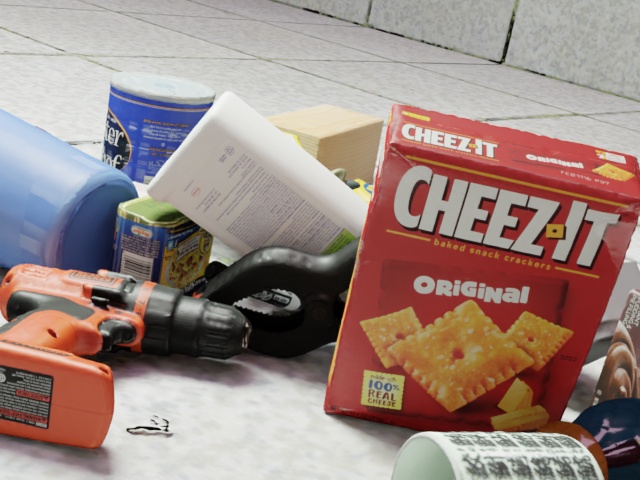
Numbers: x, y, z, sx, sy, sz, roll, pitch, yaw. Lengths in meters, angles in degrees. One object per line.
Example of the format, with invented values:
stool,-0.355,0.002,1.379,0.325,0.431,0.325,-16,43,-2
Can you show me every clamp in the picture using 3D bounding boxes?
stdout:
clamp,0.005,0.036,0.787,0.210,0.164,0.036,2,31,6

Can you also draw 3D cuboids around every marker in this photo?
marker,-0.054,0.038,0.862,0.020,0.020,0.121,23,-1,34

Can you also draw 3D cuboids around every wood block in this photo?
wood block,-0.005,-0.104,1.295,0.090,0.091,0.205,17,18,20

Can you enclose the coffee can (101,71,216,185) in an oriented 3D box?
coffee can,-0.164,-0.086,1.053,0.102,0.140,0.103,10,17,-3

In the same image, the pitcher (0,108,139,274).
pitcher,-0.278,-0.039,0.886,0.243,0.149,0.144,23,5,26

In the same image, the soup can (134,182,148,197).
soup can,-0.167,-0.017,0.957,0.102,0.068,0.068,15,17,9

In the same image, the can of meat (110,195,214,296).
can of meat,-0.127,0.010,0.865,0.057,0.084,0.102,17,19,19

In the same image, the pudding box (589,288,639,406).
pudding box,0.247,0.102,0.756,0.039,0.113,0.090,2,19,-37

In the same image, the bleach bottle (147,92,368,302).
bleach bottle,-0.005,0.001,0.828,0.250,0.103,0.068,39,29,-9

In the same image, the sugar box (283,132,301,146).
sugar box,-0.052,-0.052,0.964,0.093,0.048,0.176,2,26,-11

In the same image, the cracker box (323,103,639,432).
cracker box,0.102,0.034,0.712,0.164,0.214,0.072,12,31,0

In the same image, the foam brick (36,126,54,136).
foam brick,-0.304,-0.085,1.112,0.051,0.053,0.078,-5,23,-41

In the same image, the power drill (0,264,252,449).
power drill,-0.147,0.072,0.708,0.184,0.057,0.187,9,14,4

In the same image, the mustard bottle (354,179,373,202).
mustard bottle,0.083,-0.026,1.155,0.192,0.058,0.096,15,9,13
